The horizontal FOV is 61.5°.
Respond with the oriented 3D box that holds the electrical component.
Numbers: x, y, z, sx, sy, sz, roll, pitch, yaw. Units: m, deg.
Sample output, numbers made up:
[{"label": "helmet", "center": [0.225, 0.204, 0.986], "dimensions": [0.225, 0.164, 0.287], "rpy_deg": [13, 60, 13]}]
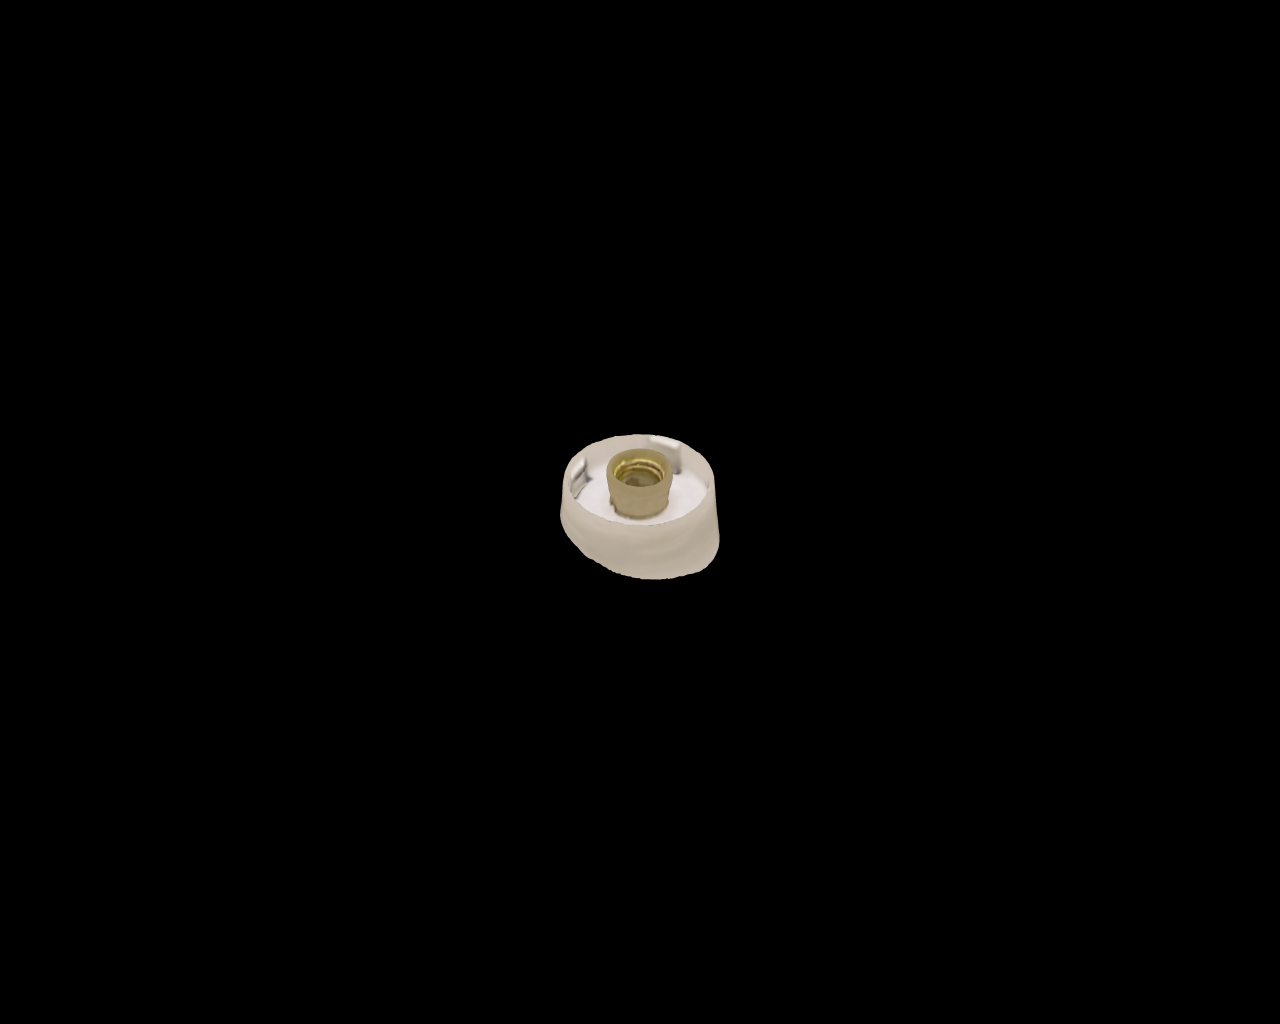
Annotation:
[{"label": "electrical component", "center": [0.001, -0.003, 0.650], "dimensions": [0.099, 0.064, 0.099], "rpy_deg": [0, 39, 0]}]
